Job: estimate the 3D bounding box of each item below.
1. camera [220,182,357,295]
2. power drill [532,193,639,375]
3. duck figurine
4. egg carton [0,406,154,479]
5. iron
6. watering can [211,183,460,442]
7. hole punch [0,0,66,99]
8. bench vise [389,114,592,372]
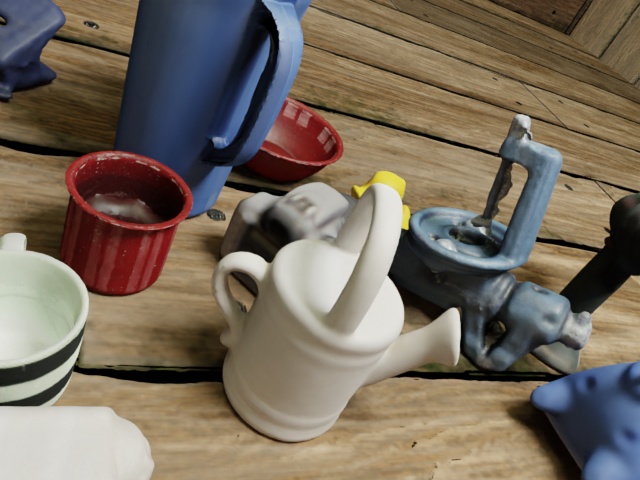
[{"bbox_3d":[0.005,0.002,0.536,0.143,0.100,0.137,40,36,15],"label":"camera"},{"bbox_3d":[0.304,0.041,0.604,0.075,0.208,0.230,35,35,10],"label":"power drill"},{"bbox_3d":[0.066,-0.037,0.644,0.105,0.086,0.077,0,44,-36],"label":"duck figurine"},{"bbox_3d":[-0.156,0.136,0.275,0.151,0.069,0.107,8,39,-28],"label":"egg carton"},{"bbox_3d":[0.330,0.156,0.533,0.259,0.141,0.118,6,40,-30],"label":"iron"},{"bbox_3d":[0.015,0.047,0.402,0.173,0.194,0.100,10,38,-26],"label":"watering can"},{"bbox_3d":[-0.329,-0.211,0.581,0.108,0.091,0.101,32,34,4],"label":"hole punch"},{"bbox_3d":[0.185,0.003,0.557,0.207,0.219,0.122,31,34,4],"label":"bench vise"}]
